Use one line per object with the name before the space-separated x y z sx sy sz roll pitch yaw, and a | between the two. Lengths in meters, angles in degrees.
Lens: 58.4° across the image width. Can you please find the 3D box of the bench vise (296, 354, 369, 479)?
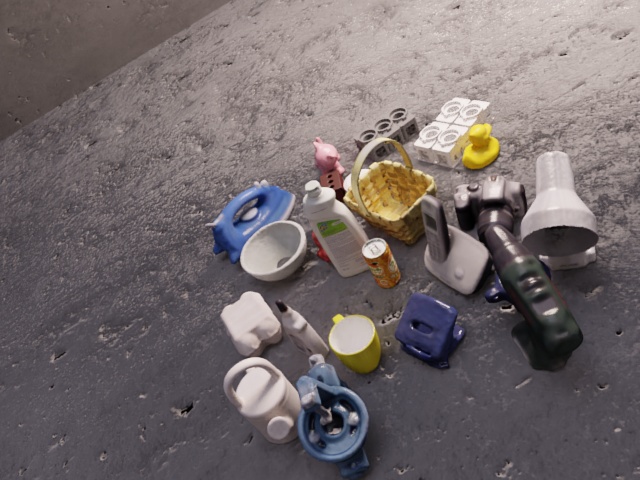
bench vise | -0.004 0.272 0.952 0.121 0.220 0.206 -37 42 -8

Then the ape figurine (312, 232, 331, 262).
ape figurine | 0.012 0.005 1.300 0.076 0.092 0.077 -17 43 14

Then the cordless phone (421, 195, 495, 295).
cordless phone | 0.252 0.005 1.093 0.094 0.186 0.147 -42 43 -13

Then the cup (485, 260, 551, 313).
cup | 0.353 0.098 1.014 0.117 0.095 0.091 -27 42 4

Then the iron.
iron | -0.174 -0.069 1.439 0.118 0.142 0.259 22 63 42

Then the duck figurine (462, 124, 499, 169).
duck figurine | 0.367 -0.224 1.327 0.105 0.086 0.077 -46 44 -17

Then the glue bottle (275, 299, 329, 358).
glue bottle | -0.044 0.169 1.110 0.077 0.174 0.037 20 61 41

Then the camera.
camera | 0.341 -0.057 1.167 0.142 0.101 0.137 -4 48 27

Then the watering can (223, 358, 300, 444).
watering can | -0.095 0.279 1.016 0.172 0.195 0.101 20 61 41

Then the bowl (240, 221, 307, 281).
bowl | -0.098 0.038 1.343 0.167 0.075 0.167 -16 44 16

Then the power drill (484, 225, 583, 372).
power drill | 0.341 0.109 0.924 0.075 0.209 0.229 -27 42 4

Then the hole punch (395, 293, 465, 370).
hole punch | 0.196 0.164 1.040 0.108 0.091 0.101 21 62 41

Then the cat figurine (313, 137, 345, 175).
cat figurine | 0.014 -0.223 1.502 0.067 0.118 0.127 -25 42 6

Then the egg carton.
egg carton | -0.150 0.181 1.237 0.107 0.070 0.150 -37 42 -7

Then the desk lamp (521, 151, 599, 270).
desk lamp | 0.424 -0.037 1.016 0.117 0.214 0.203 -6 47 25
